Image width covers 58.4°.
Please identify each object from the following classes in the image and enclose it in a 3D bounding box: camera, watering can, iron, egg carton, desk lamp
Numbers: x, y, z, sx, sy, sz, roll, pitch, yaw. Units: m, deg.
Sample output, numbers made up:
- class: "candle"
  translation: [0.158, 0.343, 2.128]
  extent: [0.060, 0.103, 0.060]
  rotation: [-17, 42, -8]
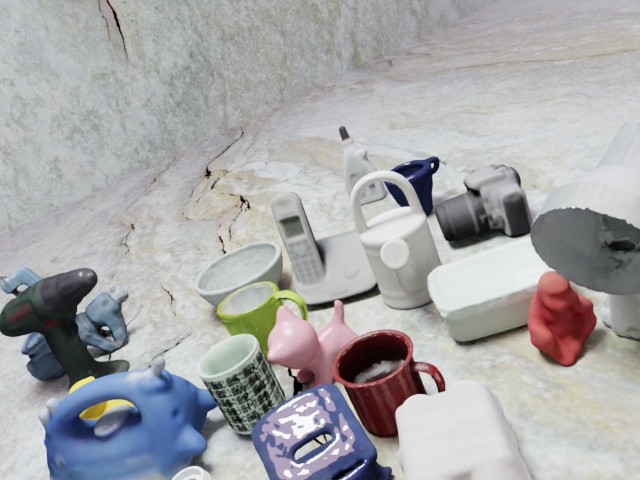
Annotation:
- class: "camera"
  translation: [0.251, -0.062, 0.919]
  extent: [0.136, 0.101, 0.143]
  rotation: [-20, 23, 8]
- class: "watering can"
  translation: [0.109, -0.005, 0.806]
  extent: [0.101, 0.194, 0.172]
  rotation: [-27, 23, -8]
- class: "iron"
  translation: [-0.262, 0.229, 0.712]
  extent: [0.258, 0.142, 0.118]
  rotation: [-18, 23, 12]
- class: "egg carton"
  translation: [0.124, 0.194, 0.517]
  extent: [0.107, 0.069, 0.150]
  rotation: [-20, 23, 8]
- class: "desk lamp"
  translation: [0.317, -0.002, 0.578]
  extent: [0.204, 0.214, 0.117]
  rotation: [-39, 27, -32]

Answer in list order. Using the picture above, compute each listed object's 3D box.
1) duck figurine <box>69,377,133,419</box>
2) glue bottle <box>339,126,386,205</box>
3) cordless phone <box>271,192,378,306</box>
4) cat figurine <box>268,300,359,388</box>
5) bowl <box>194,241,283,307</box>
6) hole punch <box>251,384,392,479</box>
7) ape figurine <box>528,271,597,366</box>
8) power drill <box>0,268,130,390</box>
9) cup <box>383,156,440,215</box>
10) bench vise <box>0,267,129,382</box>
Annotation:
- class: "duck figurine"
  translation: [-0.320, 0.235, 0.823]
  extent: [0.077, 0.086, 0.105]
  rotation: [-3, 30, 39]
- class: "glue bottle"
  translation: [0.076, -0.158, 1.199]
  extent: [0.078, 0.173, 0.037]
  rotation: [-15, 24, 19]
- class: "cordless phone"
  translation: [0.008, 0.003, 0.895]
  extent: [0.147, 0.185, 0.094]
  rotation: [-17, 24, 15]
- class: "cat figurine"
  translation: [-0.011, 0.128, 0.727]
  extent: [0.128, 0.118, 0.067]
  rotation: [-33, 25, -21]
- class: "bowl"
  translation: [-0.132, 0.074, 1.013]
  extent: [0.167, 0.075, 0.167]
  rotation: [-19, 23, 9]
- class: "hole punch"
  translation: [0.000, 0.212, 0.568]
  extent: [0.109, 0.091, 0.101]
  rotation: [-28, 23, -12]
- class: "ape figurine"
  translation: [0.257, 0.076, 0.622]
  extent: [0.077, 0.092, 0.076]
  rotation: [-21, 23, 5]
- class: "power drill"
  translation: [-0.406, 0.150, 0.932]
  extent: [0.229, 0.209, 0.076]
  rotation: [-13, 25, 23]
- class: "cup"
  translation: [0.183, -0.095, 1.062]
  extent: [0.118, 0.095, 0.091]
  rotation: [-31, 24, -18]
- class: "bench vise"
  translation: [-0.466, 0.122, 1.035]
  extent: [0.208, 0.220, 0.121]
  rotation: [-36, 26, -28]
